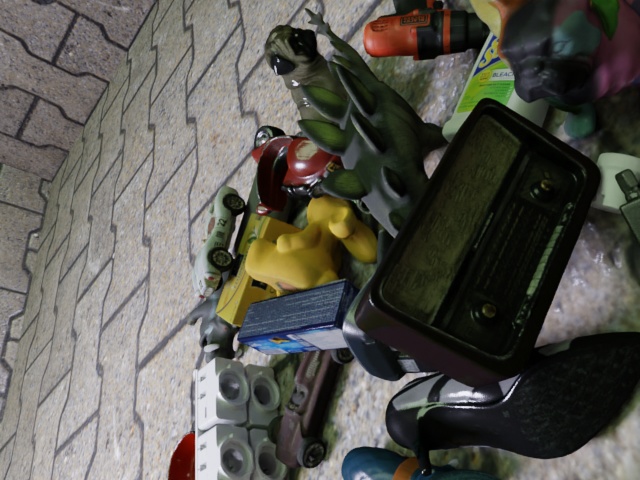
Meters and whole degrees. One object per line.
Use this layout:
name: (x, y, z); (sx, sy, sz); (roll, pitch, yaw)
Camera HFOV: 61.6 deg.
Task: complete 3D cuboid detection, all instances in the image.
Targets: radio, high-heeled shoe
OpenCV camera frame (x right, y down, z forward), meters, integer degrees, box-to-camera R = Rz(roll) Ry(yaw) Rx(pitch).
radio: (0.138, 0.002, 0.461); (0.229, 0.131, 0.073); (-57, -4, -21)
high-heeled shoe: (0.171, 0.136, 0.506); (0.249, 0.086, 0.145); (-32, 8, 12)

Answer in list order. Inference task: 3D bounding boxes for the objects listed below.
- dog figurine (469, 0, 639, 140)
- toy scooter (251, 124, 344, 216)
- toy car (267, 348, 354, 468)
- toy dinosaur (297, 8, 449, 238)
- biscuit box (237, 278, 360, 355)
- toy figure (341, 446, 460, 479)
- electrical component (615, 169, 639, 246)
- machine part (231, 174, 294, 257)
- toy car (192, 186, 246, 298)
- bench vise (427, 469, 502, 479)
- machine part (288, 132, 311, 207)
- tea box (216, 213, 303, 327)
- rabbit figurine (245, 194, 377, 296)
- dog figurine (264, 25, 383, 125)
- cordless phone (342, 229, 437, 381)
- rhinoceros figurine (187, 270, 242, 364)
dog figurine: (0.221, -0.187, 0.457); (0.109, 0.219, 0.191); (1, 74, 49)
toy scooter: (-0.040, -0.097, 0.766); (0.184, 0.075, 0.135); (8, 82, 43)
toy car: (-0.014, 0.195, 0.706); (0.089, 0.053, 0.202); (12, 83, 57)
toy dinosaur: (0.073, -0.121, 0.634); (0.105, 0.198, 0.472); (-42, 44, 27)
biscuit box: (-0.023, 0.104, 0.688); (0.203, 0.059, 0.063); (-17, 46, 46)
toy figure: (0.085, 0.242, 0.541); (0.154, 0.057, 0.064); (-13, 39, 53)
electrical component: (0.284, -0.023, 0.435); (0.063, 0.021, 0.094); (-27, 73, 27)
machine part: (-0.091, -0.043, 0.912); (0.079, 0.079, 0.243); (4, 74, 54)
toy car: (-0.164, 0.000, 0.859); (0.073, 0.056, 0.202); (125, 158, -46)
bench vise: (0.146, 0.228, 0.400); (0.240, 0.224, 0.129); (109, 145, -61)
machine part: (-0.028, -0.124, 0.883); (0.039, 0.084, 0.139); (-45, 26, 58)
tea box: (-0.082, 0.053, 0.831); (0.068, 0.098, 0.169); (16, 87, 56)
rabbit figurine: (-0.002, -0.002, 0.747); (0.162, 0.121, 0.173); (-10, 46, 48)
dog figurine: (-0.013, -0.204, 0.799); (0.121, 0.190, 0.172); (-20, 58, 47)
cordless phone: (0.077, 0.047, 0.589); (0.089, 0.146, 0.184); (-12, 53, 15)
rhinoceros figurine: (-0.168, 0.126, 0.936); (0.112, 0.073, 0.190); (-17, 57, 36)
